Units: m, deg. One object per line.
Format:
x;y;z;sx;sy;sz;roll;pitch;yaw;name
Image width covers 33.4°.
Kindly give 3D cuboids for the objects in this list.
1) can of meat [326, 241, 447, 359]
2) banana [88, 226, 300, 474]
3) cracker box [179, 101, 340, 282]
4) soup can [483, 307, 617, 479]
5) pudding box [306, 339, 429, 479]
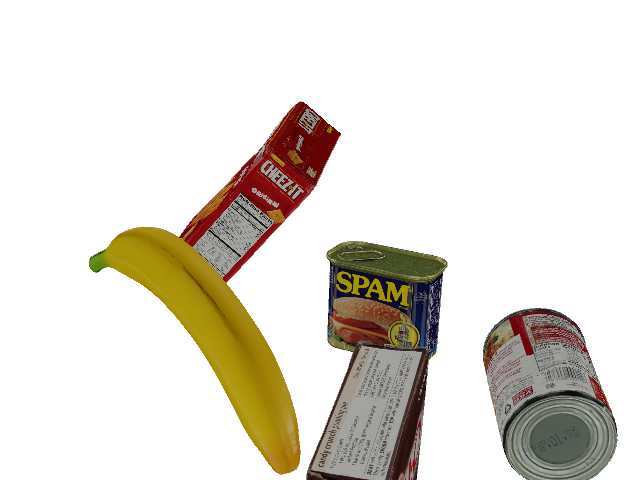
0.055;0.054;0.927;0.102;0.084;0.057;12;22;25;can of meat
-0.070;0.052;0.651;0.037;0.198;0.070;-28;-28;-34;banana
-0.081;-0.043;1.216;0.072;0.214;0.164;39;26;-9;cracker box
0.140;0.095;0.660;0.068;0.068;0.102;0;25;2;soup can
0.021;0.109;0.471;0.039;0.090;0.113;8;25;9;pudding box
